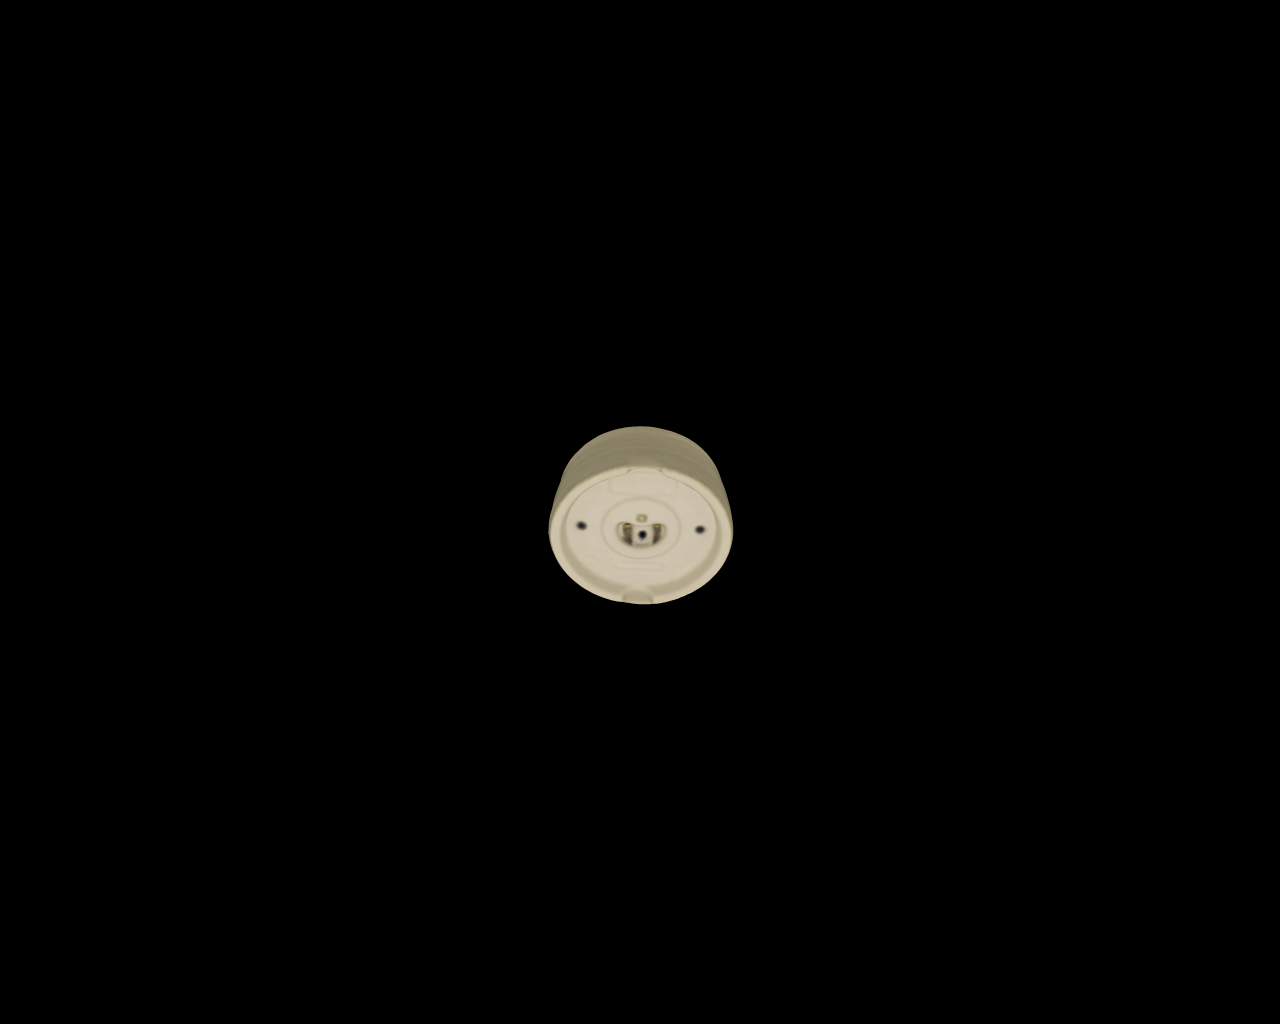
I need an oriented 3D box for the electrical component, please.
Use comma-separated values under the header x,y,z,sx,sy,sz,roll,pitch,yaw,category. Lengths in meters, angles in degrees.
x,y,z,sx,sy,sz,roll,pitch,yaw,category
0.001,-0.003,0.650,0.108,0.108,0.060,0,39,0,electrical component
